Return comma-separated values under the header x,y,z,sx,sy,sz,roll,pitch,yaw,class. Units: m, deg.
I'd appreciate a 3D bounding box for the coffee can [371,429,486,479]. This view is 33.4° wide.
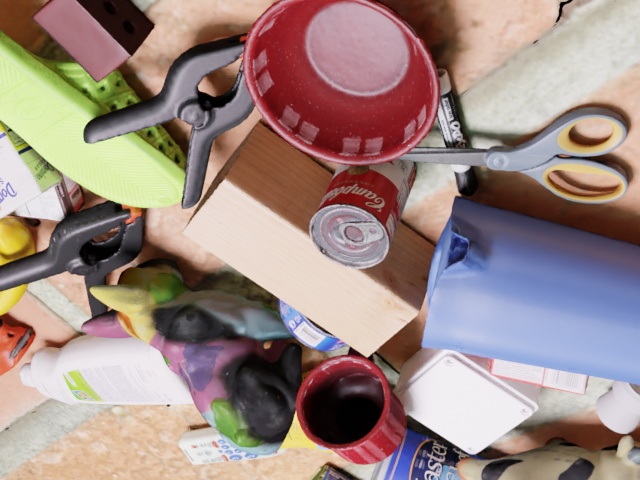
x,y,z,sx,sy,sz,roll,pitch,yaw,class
0.127,0.269,1.141,0.140,0.102,0.103,21,135,4,coffee can

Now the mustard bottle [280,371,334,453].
x,y,z,sx,sy,sz,roll,pitch,yaw,class
-0.002,0.184,1.149,0.192,0.058,0.096,-3,113,25,mustard bottle

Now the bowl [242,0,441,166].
x,y,z,sx,sy,sz,roll,pitch,yaw,class
0.022,-0.139,0.852,0.162,0.055,0.162,12,133,13,bowl

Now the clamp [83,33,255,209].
x,y,z,sx,sy,sz,roll,pitch,yaw,class
-0.118,-0.113,0.907,0.120,0.039,0.172,24,115,-28,clamp

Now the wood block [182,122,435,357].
x,y,z,sx,sy,sz,roll,pitch,yaw,class
-0.006,0.001,0.966,0.206,0.090,0.091,34,134,-9,wood block

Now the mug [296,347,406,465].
x,y,z,sx,sy,sz,roll,pitch,yaw,class
0.035,0.156,1.025,0.093,0.117,0.081,-4,153,20,mug

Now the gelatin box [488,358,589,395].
x,y,z,sx,sy,sz,roll,pitch,yaw,class
0.204,0.106,0.981,0.089,0.073,0.030,11,110,15,gelatin box

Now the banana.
x,y,z,sx,sy,sz,roll,pitch,yaw,class
-0.334,0.030,1.145,0.037,0.069,0.198,32,136,3,banana

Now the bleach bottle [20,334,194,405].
x,y,z,sx,sy,sz,roll,pitch,yaw,class
-0.248,0.143,1.218,0.251,0.068,0.102,-7,126,31,bleach bottle

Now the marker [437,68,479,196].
x,y,z,sx,sy,sz,roll,pitch,yaw,class
0.111,-0.087,0.887,0.020,0.020,0.121,-3,128,25,marker

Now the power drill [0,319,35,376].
x,y,z,sx,sy,sz,roll,pitch,yaw,class
-0.445,0.092,1.257,0.185,0.057,0.187,-28,115,38,power drill

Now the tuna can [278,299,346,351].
x,y,z,sx,sy,sz,roll,pitch,yaw,class
0.004,0.063,1.020,0.086,0.086,0.034,34,135,-9,tuna can

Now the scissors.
x,y,z,sx,sy,sz,roll,pitch,yaw,class
0.157,-0.080,0.861,0.201,0.016,0.096,15,129,-1,scissors

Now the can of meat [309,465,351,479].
x,y,z,sx,sy,sz,roll,pitch,yaw,class
0.016,0.322,1.269,0.084,0.057,0.102,31,134,-3,can of meat

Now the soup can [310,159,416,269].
x,y,z,sx,sy,sz,roll,pitch,yaw,class
0.038,-0.034,0.907,0.068,0.102,0.068,12,134,13,soup can

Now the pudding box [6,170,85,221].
x,y,z,sx,sy,sz,roll,pitch,yaw,class
-0.301,-0.066,1.068,0.114,0.039,0.090,8,133,19,pudding box

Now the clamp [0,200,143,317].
x,y,z,sx,sy,sz,roll,pitch,yaw,class
-0.240,0.022,1.101,0.210,0.036,0.164,-35,144,28,clamp

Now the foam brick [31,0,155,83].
x,y,z,sx,sy,sz,roll,pitch,yaw,class
-0.191,-0.185,0.905,0.051,0.053,0.078,-28,116,39,foam brick

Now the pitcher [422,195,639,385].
x,y,z,sx,sy,sz,roll,pitch,yaw,class
0.213,0.054,0.907,0.243,0.149,0.145,13,119,8,pitcher

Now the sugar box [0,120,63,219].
x,y,z,sx,sy,sz,roll,pitch,yaw,class
-0.327,-0.107,1.000,0.093,0.048,0.176,-25,103,28,sugar box
